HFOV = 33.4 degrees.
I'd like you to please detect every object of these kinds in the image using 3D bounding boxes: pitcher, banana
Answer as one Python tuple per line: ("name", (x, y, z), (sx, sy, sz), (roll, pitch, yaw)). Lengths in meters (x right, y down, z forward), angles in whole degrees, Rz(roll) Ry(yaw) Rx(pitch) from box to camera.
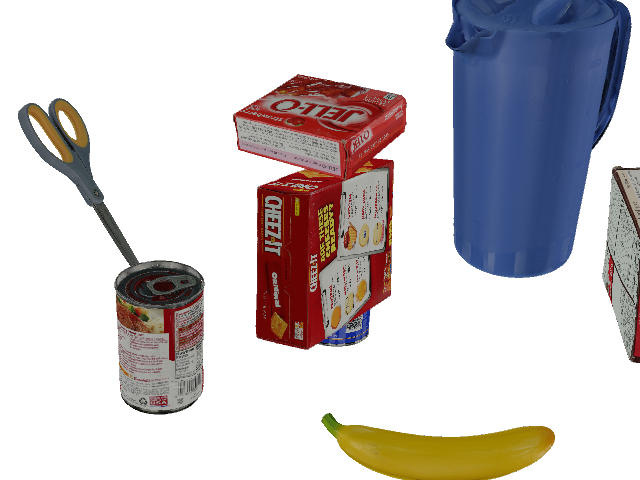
("pitcher", (0.184, -0.097, 0.927), (0.149, 0.243, 0.145), (6, 32, 11))
("banana", (0.100, 0.169, 0.872), (0.197, 0.037, 0.069), (6, 37, -4))

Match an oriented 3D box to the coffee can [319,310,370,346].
("coffee can", (0.022, 0.060, 1.463), (0.103, 0.140, 0.103), (3, 24, -1))

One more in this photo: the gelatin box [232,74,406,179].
("gelatin box", (0.000, -0.077, 0.695), (0.089, 0.030, 0.073), (17, 38, 31))

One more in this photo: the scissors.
("scissors", (-0.226, -0.061, 1.065), (0.016, 0.201, 0.096), (-25, 27, 23))

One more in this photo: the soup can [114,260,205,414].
("soup can", (-0.125, 0.076, 0.835), (0.068, 0.102, 0.068), (3, 28, -2))

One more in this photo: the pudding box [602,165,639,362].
("pudding box", (0.214, 0.013, 0.697), (0.039, 0.090, 0.113), (-1, 28, 4))

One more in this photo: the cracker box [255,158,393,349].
("cracker box", (0.008, 0.005, 1.152), (0.072, 0.164, 0.213), (8, 16, 26))
